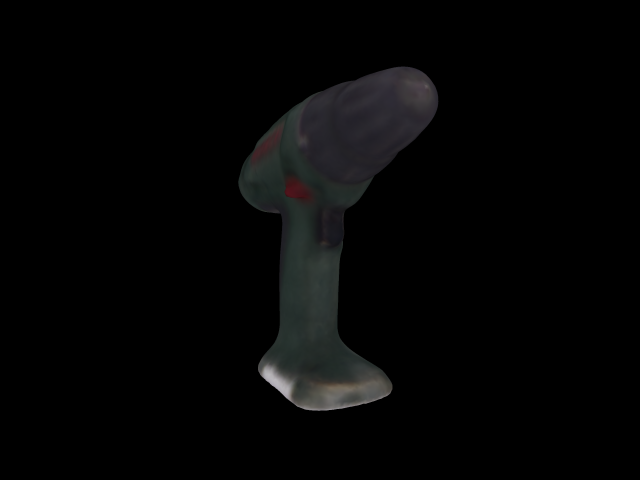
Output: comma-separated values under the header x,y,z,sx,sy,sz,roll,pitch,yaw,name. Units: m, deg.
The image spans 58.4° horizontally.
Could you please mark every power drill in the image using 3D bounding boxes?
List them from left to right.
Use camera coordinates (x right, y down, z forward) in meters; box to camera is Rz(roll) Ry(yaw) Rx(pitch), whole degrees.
x,y,z,sx,sy,sz,roll,pitch,yaw,name
0.004,0.001,0.400,0.076,0.208,0.228,-4,8,-27,power drill
